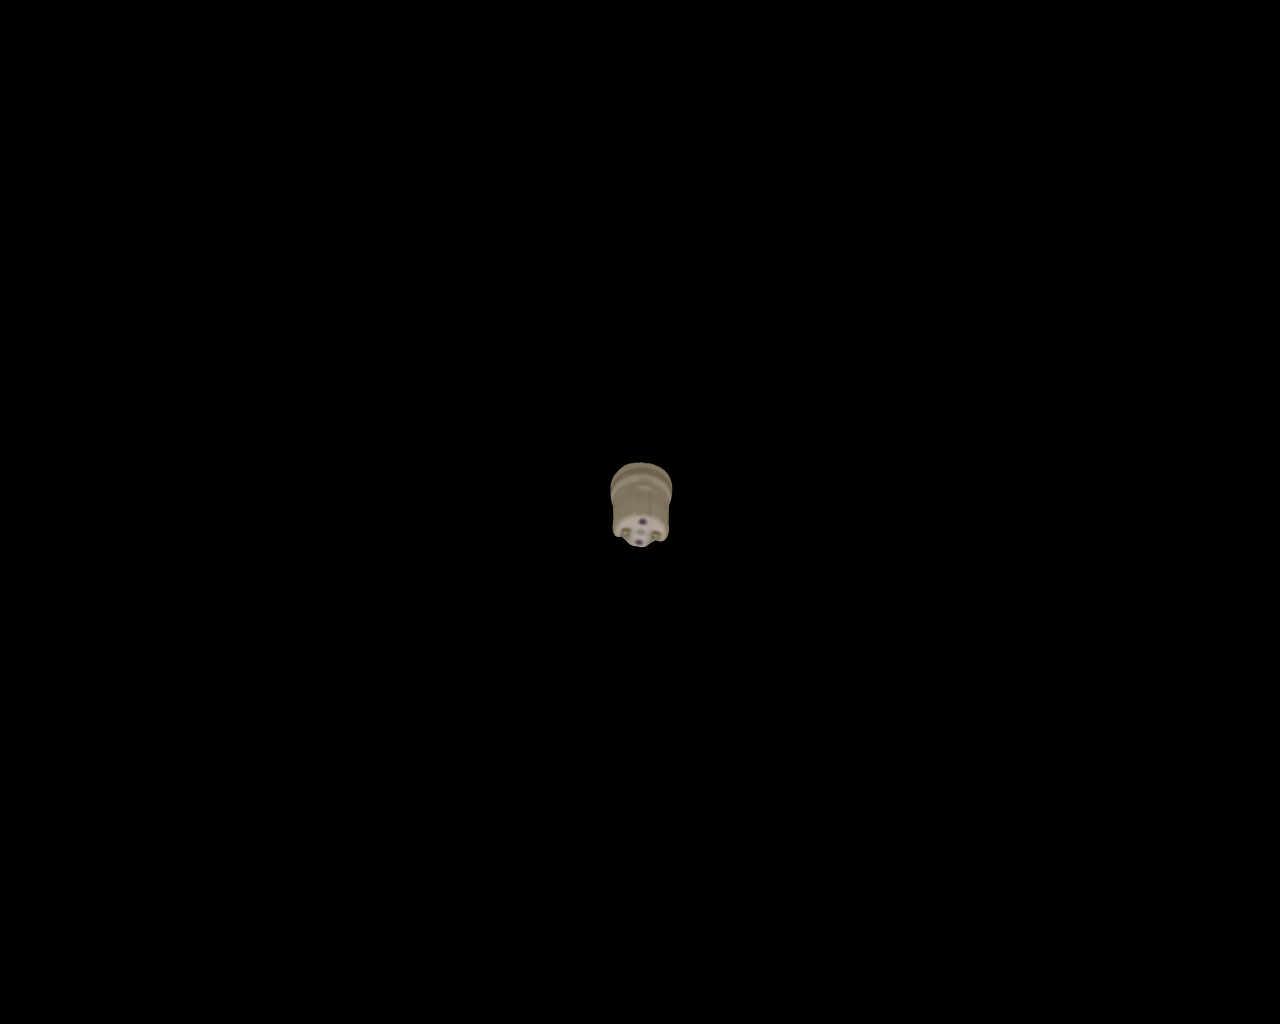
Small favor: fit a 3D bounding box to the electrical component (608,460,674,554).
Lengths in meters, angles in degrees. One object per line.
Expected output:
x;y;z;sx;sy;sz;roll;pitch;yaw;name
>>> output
0.001;-0.003;0.650;0.040;0.040;0.046;0;41;0;electrical component
